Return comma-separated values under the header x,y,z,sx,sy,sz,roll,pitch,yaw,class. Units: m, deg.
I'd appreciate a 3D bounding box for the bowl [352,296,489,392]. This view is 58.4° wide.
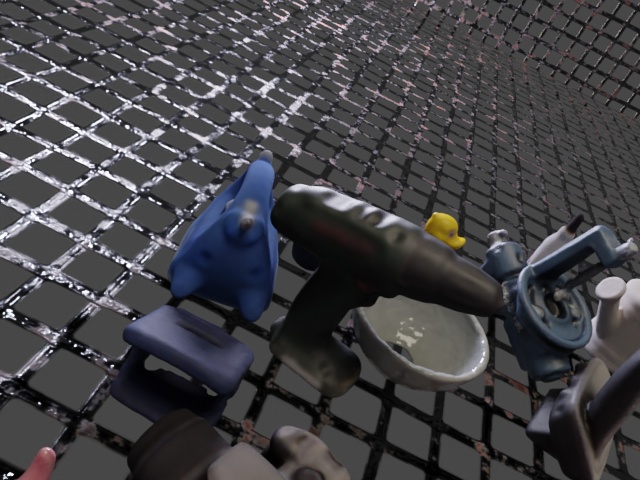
x,y,z,sx,sy,sz,roll,pitch,yaw,class
0.104,0.115,0.661,0.168,0.074,0.167,18,35,-13,bowl

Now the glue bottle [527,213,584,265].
x,y,z,sx,sy,sz,roll,pitch,yaw,class
0.330,0.028,0.840,0.037,0.173,0.078,34,35,10,glue bottle

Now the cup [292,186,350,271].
x,y,z,sx,sy,sz,roll,pitch,yaw,class
0.007,0.003,0.723,0.092,0.095,0.117,7,39,-27,cup

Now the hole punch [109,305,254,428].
x,y,z,sx,sy,sz,roll,pitch,yaw,class
-0.118,0.103,0.511,0.108,0.091,0.101,28,34,1,hole punch

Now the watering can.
x,y,z,sx,sy,sz,roll,pitch,yaw,class
0.471,0.102,0.820,0.173,0.194,0.100,1,42,-33,watering can

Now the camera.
x,y,z,sx,sy,sz,roll,pitch,yaw,class
-0.066,0.182,0.433,0.136,0.100,0.143,41,36,19,camera

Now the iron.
x,y,z,sx,sy,sz,roll,pitch,yaw,class
-0.086,-0.033,0.666,0.119,0.141,0.258,20,35,-11,iron

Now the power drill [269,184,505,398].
x,y,z,sx,sy,sz,roll,pitch,yaw,class
0.037,0.057,0.571,0.229,0.208,0.076,36,35,12,power drill

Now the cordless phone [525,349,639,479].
x,y,z,sx,sy,sz,roll,pitch,yaw,class
0.331,0.171,0.642,0.094,0.185,0.148,38,36,16,cordless phone

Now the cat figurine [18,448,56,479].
x,y,z,sx,sy,sz,roll,pitch,yaw,class
-0.196,0.180,0.332,0.067,0.117,0.128,27,34,0,cat figurine

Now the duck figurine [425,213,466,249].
x,y,z,sx,sy,sz,roll,pitch,yaw,class
0.164,-0.004,0.847,0.104,0.086,0.078,30,34,4,duck figurine

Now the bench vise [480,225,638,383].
x,y,z,sx,sy,sz,roll,pitch,yaw,class
0.288,0.047,0.745,0.122,0.219,0.207,-12,50,-43,bench vise
